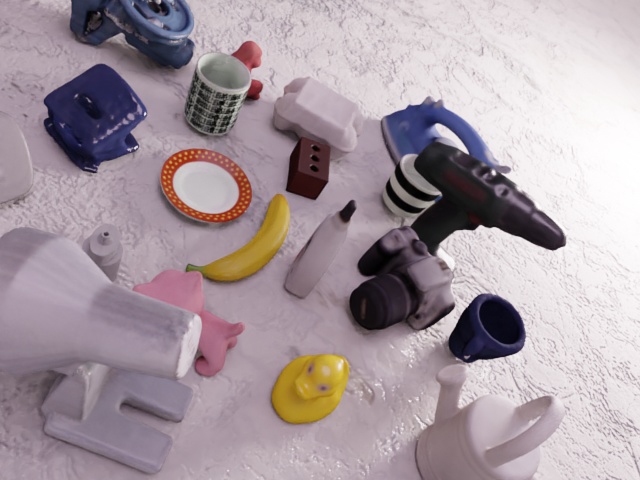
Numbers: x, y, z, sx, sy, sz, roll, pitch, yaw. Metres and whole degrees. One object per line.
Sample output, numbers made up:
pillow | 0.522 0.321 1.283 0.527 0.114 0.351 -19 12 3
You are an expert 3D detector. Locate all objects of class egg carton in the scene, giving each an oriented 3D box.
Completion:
egg carton | -0.001 -0.203 0.949 0.150 0.069 0.107 28 48 -8

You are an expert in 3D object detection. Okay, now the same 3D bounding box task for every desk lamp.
desk lamp | -0.200 0.102 0.519 0.203 0.213 0.118 26 48 -10

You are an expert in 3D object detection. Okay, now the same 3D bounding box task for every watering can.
watering can | 0.195 0.226 0.658 0.173 0.194 0.101 34 48 -2

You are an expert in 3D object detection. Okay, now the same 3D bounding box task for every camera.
camera | 0.105 0.058 0.795 0.137 0.100 0.143 -16 66 -36

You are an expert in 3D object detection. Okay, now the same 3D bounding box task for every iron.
iron | 0.212 -0.162 0.987 0.119 0.141 0.258 -23 70 -38

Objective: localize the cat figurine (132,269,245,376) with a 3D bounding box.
cat figurine | -0.142 0.080 0.631 0.128 0.117 0.067 29 48 -7

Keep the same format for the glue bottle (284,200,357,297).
glue bottle | 0.007 0.003 0.732 0.037 0.173 0.078 26 48 -9

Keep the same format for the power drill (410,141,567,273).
power drill | 0.212 -0.025 0.841 0.229 0.208 0.076 45 48 8

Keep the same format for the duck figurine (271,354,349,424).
duck figurine | 0.000 0.162 0.671 0.105 0.086 0.077 -25 71 -39

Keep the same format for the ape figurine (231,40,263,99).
ape figurine | -0.120 -0.279 0.924 0.076 0.092 0.077 6 54 -25

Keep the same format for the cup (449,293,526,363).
cup | 0.217 0.140 0.800 0.118 0.095 0.091 -31 75 -40

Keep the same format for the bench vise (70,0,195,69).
bench vise | -0.267 -0.359 0.816 0.208 0.219 0.121 3 55 -26

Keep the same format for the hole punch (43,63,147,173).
hole punch | -0.292 -0.160 0.744 0.108 0.091 0.101 47 48 9

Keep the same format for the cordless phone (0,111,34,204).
cordless phone | -0.381 -0.111 0.595 0.148 0.185 0.094 -27 72 -39
